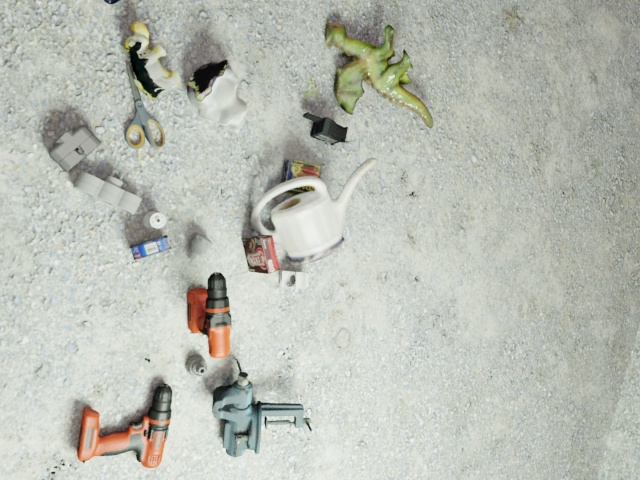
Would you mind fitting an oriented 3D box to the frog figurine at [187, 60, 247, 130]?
[{"bbox_3d":[-0.240,-0.346,1.251,0.157,0.123,0.139,49,53,-58],"label":"frog figurine"}]

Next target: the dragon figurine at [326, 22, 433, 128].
[{"bbox_3d":[0.149,-0.447,1.466,0.244,0.123,0.407,-33,102,-7],"label":"dragon figurine"}]

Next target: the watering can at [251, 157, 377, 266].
[{"bbox_3d":[0.004,-0.065,1.300,0.347,0.106,0.220,-20,115,2],"label":"watering can"}]
